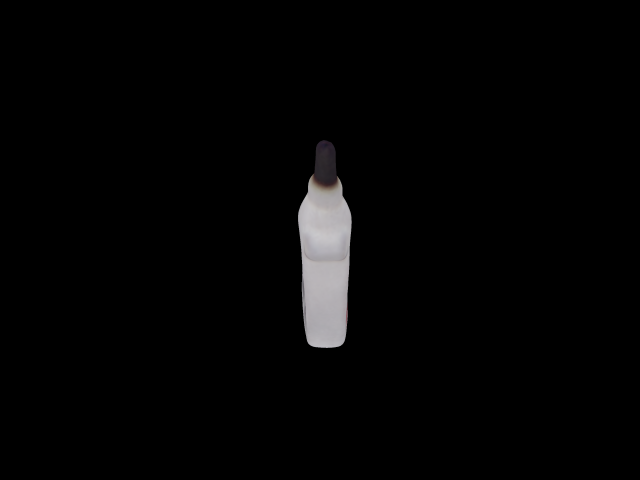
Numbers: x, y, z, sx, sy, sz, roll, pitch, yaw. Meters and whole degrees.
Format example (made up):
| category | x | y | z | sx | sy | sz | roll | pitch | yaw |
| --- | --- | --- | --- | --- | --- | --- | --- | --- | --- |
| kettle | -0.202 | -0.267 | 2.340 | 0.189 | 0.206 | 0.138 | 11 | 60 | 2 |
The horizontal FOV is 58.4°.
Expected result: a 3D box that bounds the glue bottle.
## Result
| category | x | y | z | sx | sy | sz | roll | pitch | yaw |
| --- | --- | --- | --- | --- | --- | --- | --- | --- | --- |
| glue bottle | 0.004 | 0.001 | 0.400 | 0.037 | 0.173 | 0.078 | -2 | 50 | -2 |
